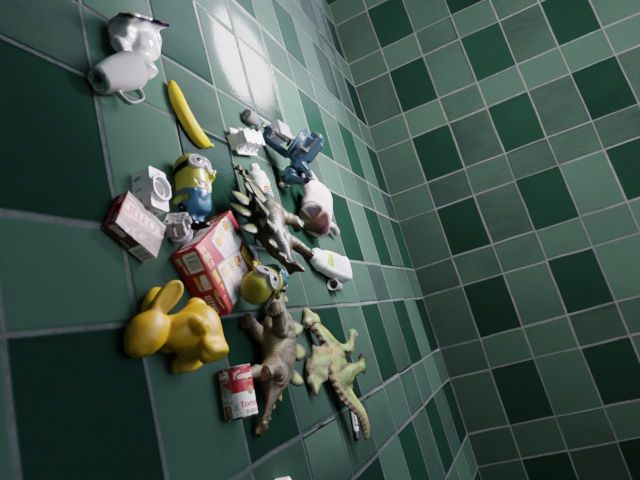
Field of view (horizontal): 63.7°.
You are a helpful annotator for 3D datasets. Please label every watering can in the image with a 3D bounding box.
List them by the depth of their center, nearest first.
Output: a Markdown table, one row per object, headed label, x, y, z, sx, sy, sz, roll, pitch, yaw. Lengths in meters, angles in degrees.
| label | x | y | z | sx | sy | sz | roll | pitch | yaw |
| --- | --- | --- | --- | --- | --- | --- | --- | --- | --- |
| watering can | 0.006 | -0.094 | 1.864 | 0.230 | 0.103 | 0.341 | -83 | 153 | -51 |

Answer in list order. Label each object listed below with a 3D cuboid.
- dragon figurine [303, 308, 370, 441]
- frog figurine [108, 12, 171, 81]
| label | x | y | z | sx | sy | sz | roll | pitch | yaw |
| --- | --- | --- | --- | --- | --- | --- | --- | --- | --- |
| dragon figurine | 0.032 | 0.393 | 1.504 | 0.242 | 0.120 | 0.416 | 7 | 61 | -49 |
| frog figurine | -0.410 | -0.418 | 1.147 | 0.139 | 0.123 | 0.158 | -57 | 161 | -76 |
